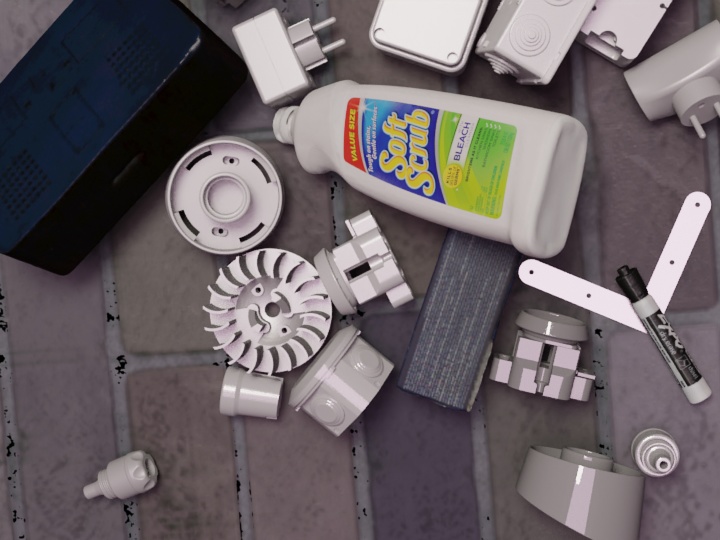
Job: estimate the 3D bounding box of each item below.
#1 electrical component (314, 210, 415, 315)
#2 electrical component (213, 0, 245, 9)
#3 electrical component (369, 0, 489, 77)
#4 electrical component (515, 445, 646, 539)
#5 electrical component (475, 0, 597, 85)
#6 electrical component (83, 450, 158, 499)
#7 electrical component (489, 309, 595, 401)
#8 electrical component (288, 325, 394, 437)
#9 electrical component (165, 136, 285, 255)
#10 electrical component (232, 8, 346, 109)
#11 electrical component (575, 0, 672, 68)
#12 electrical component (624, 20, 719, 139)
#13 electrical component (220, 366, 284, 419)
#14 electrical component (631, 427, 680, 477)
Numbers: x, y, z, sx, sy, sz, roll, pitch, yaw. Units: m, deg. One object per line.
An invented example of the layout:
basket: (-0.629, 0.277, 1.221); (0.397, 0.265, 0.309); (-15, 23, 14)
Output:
electrical component: (0.000, 0.000, 0.851); (0.057, 0.058, 0.078); (-27, 90, 5)
electrical component: (-0.089, -0.256, 0.844); (0.096, 0.062, 0.061); (-32, 89, 8)
electrical component: (0.061, -0.214, 0.830); (0.078, 0.057, 0.113); (20, 95, 6)
electrical component: (0.169, 0.171, 0.820); (0.099, 0.099, 0.064); (13, 88, 6)
electrical component: (0.132, -0.189, 0.803); (0.048, 0.099, 0.099); (29, 97, -8)
electrical component: (-0.202, 0.175, 0.897); (0.061, 0.035, 0.035); (-23, 90, 11)
electrical component: (0.145, 0.064, 0.836); (0.078, 0.058, 0.057); (13, 98, 7)
electrical component: (-0.015, 0.087, 0.847); (0.051, 0.080, 0.080); (39, 97, -2)
electrical component: (-0.110, -0.060, 0.870); (0.099, 0.064, 0.099); (-1, 96, -6)
electrical component: (-0.050, -0.174, 0.852); (0.077, 0.047, 0.065); (-23, 90, 7)
electrical component: (0.207, -0.205, 0.813); (0.050, 0.056, 0.089); (32, 96, 4)
electrical component: (0.249, -0.134, 0.802); (0.077, 0.043, 0.079); (-29, 62, 20)
electrical component: (-0.088, 0.101, 0.877); (0.046, 0.040, 0.040); (9, 94, 1)
electrical component: (0.229, 0.143, 0.827); (0.035, 0.061, 0.035); (0, 93, 7)
